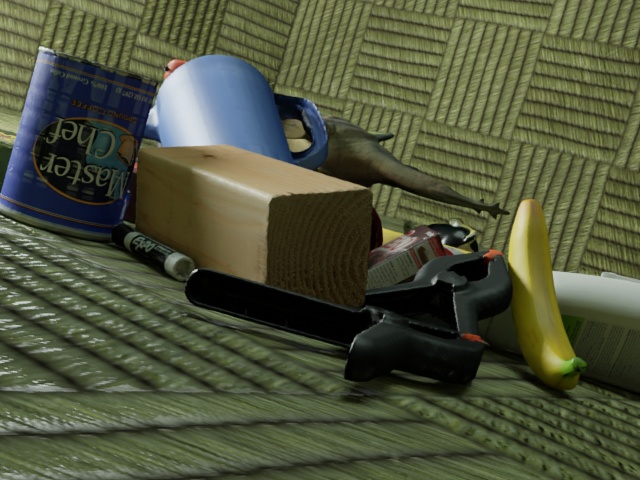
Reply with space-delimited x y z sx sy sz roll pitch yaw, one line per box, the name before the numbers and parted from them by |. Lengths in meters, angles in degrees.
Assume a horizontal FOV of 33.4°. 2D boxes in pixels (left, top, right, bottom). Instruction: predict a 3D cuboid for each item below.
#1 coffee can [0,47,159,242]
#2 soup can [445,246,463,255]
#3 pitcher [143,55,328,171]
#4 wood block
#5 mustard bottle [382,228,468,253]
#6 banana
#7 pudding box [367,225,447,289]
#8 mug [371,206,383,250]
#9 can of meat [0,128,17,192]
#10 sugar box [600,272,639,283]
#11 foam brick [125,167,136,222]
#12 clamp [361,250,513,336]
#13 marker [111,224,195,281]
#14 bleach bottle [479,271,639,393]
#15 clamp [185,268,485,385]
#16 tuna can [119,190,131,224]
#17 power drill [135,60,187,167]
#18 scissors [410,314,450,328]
coffee can | -0.203 -0.080 0.896 0.103 0.140 0.103 16 5 -2
soup can | 0.113 0.037 1.088 0.069 0.068 0.102 19 5 27
pitcher | -0.078 -0.083 1.061 0.144 0.149 0.243 36 16 -30
wood block | -0.058 -0.014 0.828 0.090 0.090 0.206 -6 17 -34
mustard bottle | 0.099 0.026 1.199 0.192 0.058 0.096 17 -17 11
banana | 0.179 0.052 0.849 0.037 0.070 0.198 13 39 -16
pudding box | 0.069 0.024 0.970 0.090 0.039 0.113 -28 7 1
mug | -0.007 0.001 1.059 0.117 0.093 0.082 -28 23 -28
can of meat | -0.320 -0.077 0.992 0.102 0.057 0.084 15 7 -19
sugar box | 0.311 0.085 1.065 0.048 0.093 0.176 18 5 28
foam brick | -0.190 -0.046 1.112 0.078 0.053 0.051 19 5 11
clamp | 0.090 0.045 0.840 0.120 0.039 0.171 20 26 20
marker | -0.135 0.008 0.842 0.020 0.020 0.121 13 5 -37
bleach bottle | 0.230 0.069 0.920 0.251 0.103 0.068 16 35 6
clamp | 0.027 0.059 0.678 0.165 0.036 0.209 20 4 40
tuna can | -0.229 -0.043 1.039 0.086 0.034 0.086 16 4 -1
power drill | -0.143 -0.115 1.295 0.184 0.187 0.057 14 -10 5
scissors | 0.146 0.079 1.025 0.201 0.016 0.096 13 6 -44
